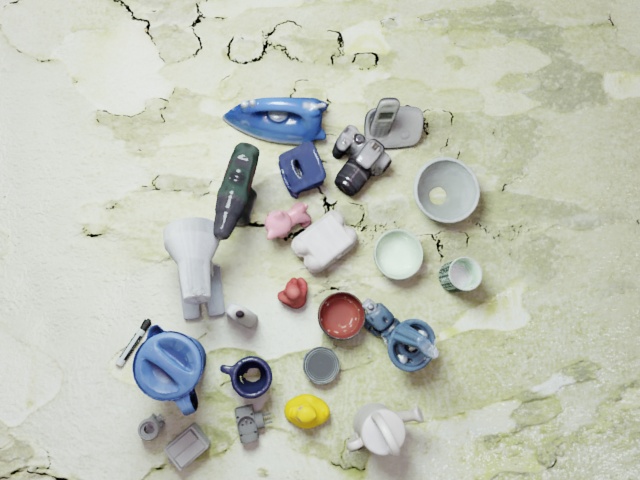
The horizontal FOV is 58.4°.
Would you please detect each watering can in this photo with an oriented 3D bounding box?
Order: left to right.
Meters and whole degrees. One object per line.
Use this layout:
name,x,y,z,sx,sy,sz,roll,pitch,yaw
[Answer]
watering can,0.143,0.415,1.260,0.101,0.194,0.173,44,79,2

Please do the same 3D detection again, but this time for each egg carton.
egg carton,0.013,0.005,1.371,0.150,0.069,0.107,-39,87,-10

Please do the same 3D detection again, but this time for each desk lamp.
desk lamp,-0.268,0.066,1.256,0.118,0.213,0.203,-8,82,-7

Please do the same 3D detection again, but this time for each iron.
iron,-0.107,-0.305,1.368,0.258,0.141,0.119,2,81,-6

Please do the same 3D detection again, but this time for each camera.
camera,0.085,-0.188,1.393,0.143,0.100,0.137,37,79,0

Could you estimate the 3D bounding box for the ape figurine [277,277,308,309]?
ape figurine,-0.062,0.123,1.333,0.078,0.092,0.076,-16,83,-8

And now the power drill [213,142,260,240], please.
power drill,-0.188,-0.095,1.292,0.075,0.208,0.230,13,80,-4

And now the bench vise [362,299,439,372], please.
bench vise,0.177,0.221,1.280,0.207,0.219,0.121,25,79,-2

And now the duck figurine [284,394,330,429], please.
duck figurine,-0.027,0.393,1.299,0.104,0.086,0.077,6,81,-5

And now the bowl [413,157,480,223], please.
bowl,0.305,-0.117,1.420,0.167,0.074,0.167,1,81,-6

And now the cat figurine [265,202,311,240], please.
cat figurine,-0.080,-0.048,1.344,0.128,0.117,0.067,-31,86,-10

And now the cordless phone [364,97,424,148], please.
cordless phone,0.186,-0.291,1.377,0.147,0.185,0.094,-7,82,-7

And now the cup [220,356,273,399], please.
cup,-0.167,0.303,1.292,0.118,0.095,0.092,17,80,-4

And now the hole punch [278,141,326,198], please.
hole punch,-0.044,-0.169,1.380,0.101,0.091,0.109,-21,84,-9

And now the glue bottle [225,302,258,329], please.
glue bottle,-0.177,0.166,1.272,0.078,0.173,0.037,29,79,-1
